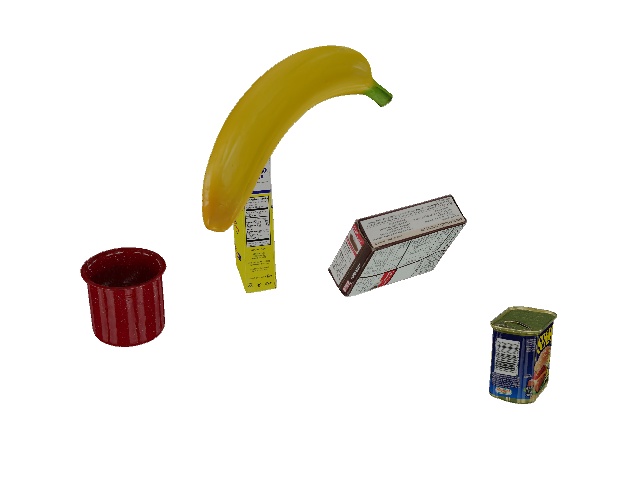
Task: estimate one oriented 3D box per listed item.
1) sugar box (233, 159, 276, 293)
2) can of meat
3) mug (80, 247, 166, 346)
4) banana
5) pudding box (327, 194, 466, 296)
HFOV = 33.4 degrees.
[{"bbox_3d":[-0.086,-0.033,1.331,0.048,0.176,0.093,-9,24,-10],"label":"sugar box"},{"bbox_3d":[0.223,0.126,1.185,0.058,0.084,0.102,8,12,24],"label":"can of meat"},{"bbox_3d":[-0.225,0.061,1.196,0.117,0.081,0.093,24,36,37],"label":"mug"},{"bbox_3d":[-0.020,-0.083,0.718,0.197,0.069,0.037,-40,10,-35],"label":"banana"},{"bbox_3d":[0.073,0.005,1.022,0.113,0.039,0.090,-17,-26,-29],"label":"pudding box"}]
